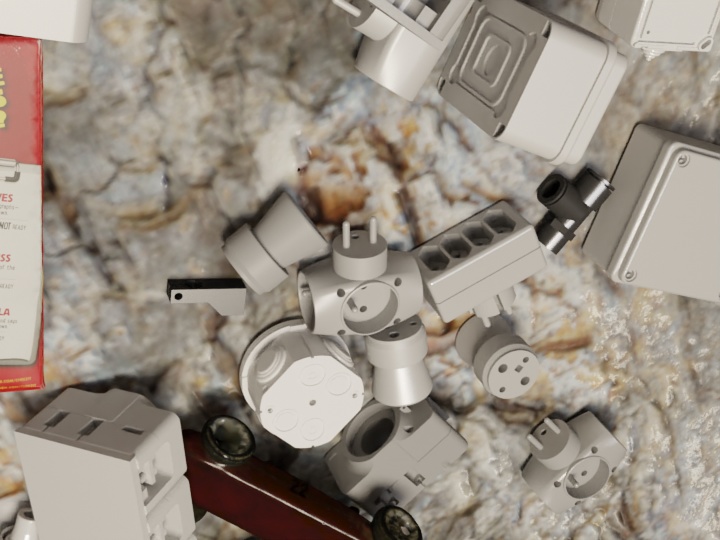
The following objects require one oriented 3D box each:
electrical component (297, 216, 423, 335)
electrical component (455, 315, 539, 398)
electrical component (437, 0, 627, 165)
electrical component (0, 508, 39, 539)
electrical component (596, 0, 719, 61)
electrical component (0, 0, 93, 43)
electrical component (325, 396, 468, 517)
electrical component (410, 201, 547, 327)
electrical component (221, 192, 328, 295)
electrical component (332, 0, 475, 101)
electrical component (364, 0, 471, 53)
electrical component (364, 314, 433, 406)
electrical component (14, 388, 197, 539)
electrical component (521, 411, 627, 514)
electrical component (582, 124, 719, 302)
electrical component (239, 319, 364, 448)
[{"bbox_3d":[0.000,0.000,0.724,0.077,0.044,0.079,-11,124,-16],"label":"electrical component"},{"bbox_3d":[0.101,0.063,0.791,0.045,0.055,0.045,-9,119,-17],"label":"electrical component"},{"bbox_3d":[0.104,-0.120,0.664,0.057,0.113,0.078,16,109,-24],"label":"electrical component"},{"bbox_3d":[-0.232,0.194,0.738,0.048,0.048,0.062,11,105,-25],"label":"electrical component"},{"bbox_3d":[0.198,-0.186,0.701,0.062,0.061,0.096,-2,124,-20],"label":"electrical component"},{"bbox_3d":[-0.194,-0.161,0.548,0.113,0.078,0.057,3,117,-23],"label":"electrical component"},{"bbox_3d":[0.024,0.133,0.800,0.089,0.050,0.056,-43,123,4],"label":"electrical component"},{"bbox_3d":[0.088,0.008,0.762,0.083,0.047,0.075,-29,123,-5],"label":"electrical component"},{"bbox_3d":[-0.056,-0.017,0.696,0.055,0.045,0.045,-39,123,2],"label":"electrical component"},{"bbox_3d":[0.020,-0.155,0.654,0.079,0.044,0.077,25,105,-29],"label":"electrical component"},{"bbox_3d":[-0.015,-0.186,0.540,0.105,0.186,0.060,29,103,-30],"label":"electrical component"},{"bbox_3d":[0.027,0.063,0.769,0.045,0.045,0.055,-16,120,-13],"label":"electrical component"},{"bbox_3d":[-0.162,0.159,0.717,0.089,0.061,0.150,10,120,22],"label":"electrical component"},{"bbox_3d":[0.163,0.146,0.864,0.077,0.044,0.079,-44,122,4],"label":"electrical component"},{"bbox_3d":[0.237,-0.040,0.790,0.109,0.056,0.108,10,112,-25],"label":"electrical component"},{"bbox_3d":[-0.040,0.079,0.747,0.080,0.051,0.080,-9,119,-17],"label":"electrical component"}]
